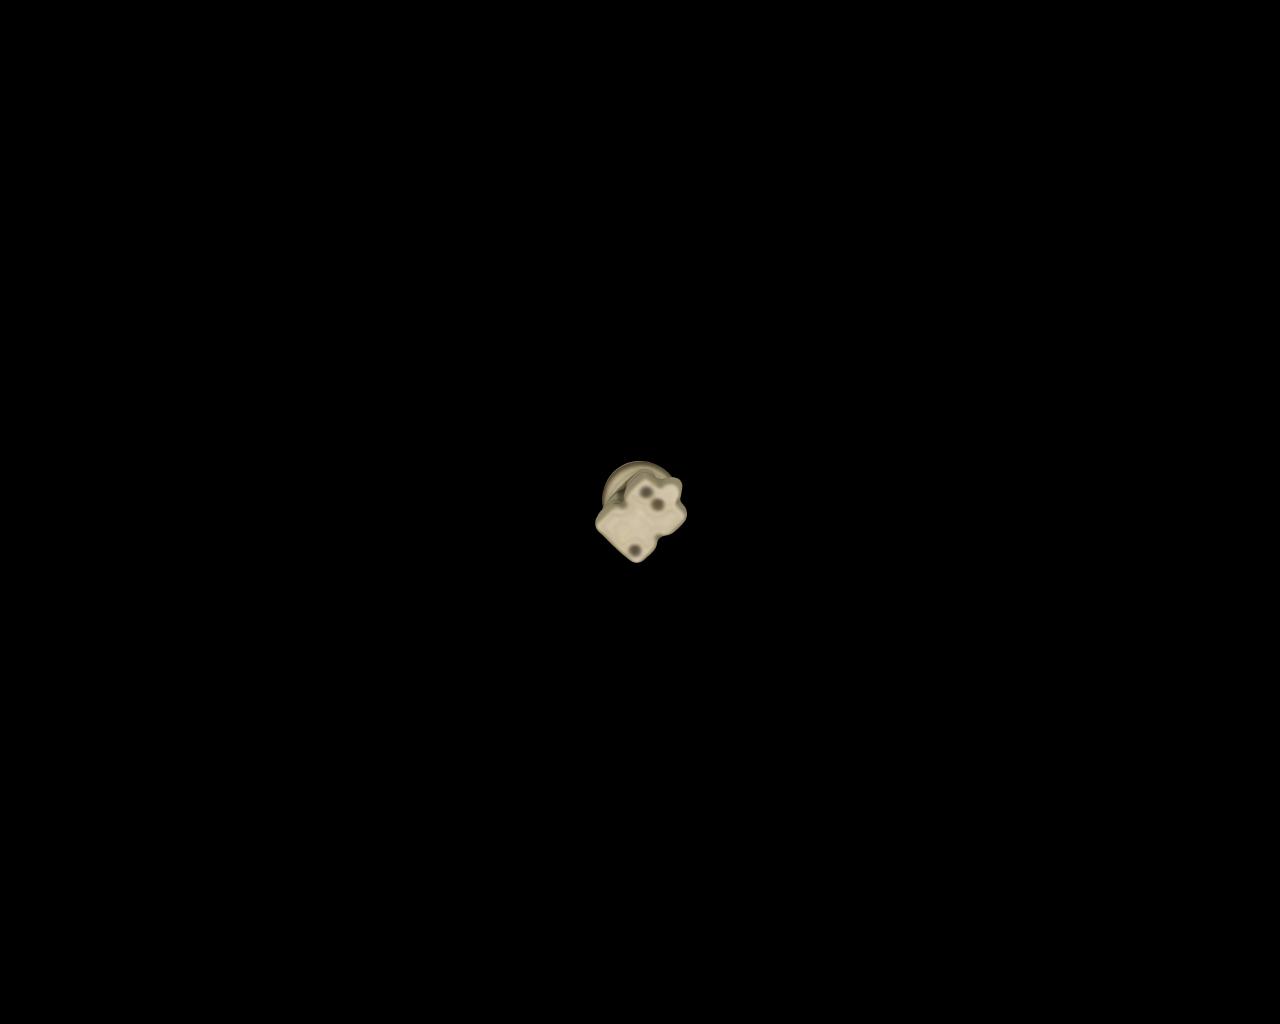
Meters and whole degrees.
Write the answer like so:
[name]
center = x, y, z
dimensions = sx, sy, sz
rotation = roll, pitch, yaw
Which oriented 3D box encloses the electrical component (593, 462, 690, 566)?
[electrical component]
center = 0.001, -0.003, 0.650
dimensions = 0.066, 0.048, 0.055
rotation = -43, 12, 11
